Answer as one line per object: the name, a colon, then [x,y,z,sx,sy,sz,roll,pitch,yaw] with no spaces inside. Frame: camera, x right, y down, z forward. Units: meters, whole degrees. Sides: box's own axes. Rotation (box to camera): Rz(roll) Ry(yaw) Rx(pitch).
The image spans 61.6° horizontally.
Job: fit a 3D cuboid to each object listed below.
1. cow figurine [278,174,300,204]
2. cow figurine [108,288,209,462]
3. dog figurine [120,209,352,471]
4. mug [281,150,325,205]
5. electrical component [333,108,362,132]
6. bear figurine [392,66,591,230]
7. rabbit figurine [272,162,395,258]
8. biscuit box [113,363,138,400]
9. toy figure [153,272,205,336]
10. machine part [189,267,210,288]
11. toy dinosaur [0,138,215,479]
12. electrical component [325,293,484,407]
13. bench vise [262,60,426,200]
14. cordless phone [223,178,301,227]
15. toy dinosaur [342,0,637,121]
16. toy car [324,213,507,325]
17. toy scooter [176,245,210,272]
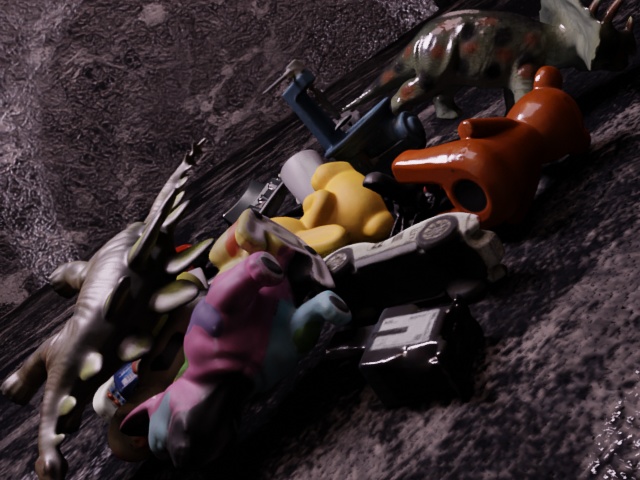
cow figurine: [-0.042,-0.125,1.087,0.068,0.098,0.167,-42,19,-5]
cow figurine: [-0.152,0.141,0.571,0.195,0.085,0.127,-60,22,-16]
dog figurine: [-0.087,0.098,0.493,0.219,0.108,0.192,-50,27,11]
mug: [-0.009,-0.085,0.940,0.081,0.109,0.107,-29,61,-5]
electrical component: [0.075,-0.184,1.016,0.058,0.114,0.134,-33,16,9]
bear figurine: [0.195,-0.095,0.582,0.196,0.120,0.132,-43,17,-32]
rabbit figurine: [-0.001,-0.002,0.675,0.173,0.121,0.162,-16,37,-13]
biscuit box: [-0.157,0.132,0.675,0.203,0.062,0.059,-41,21,-22]
toy figure: [-0.237,0.106,0.720,0.180,0.082,0.089,-23,4,-20]
machine part: [-0.245,0.106,0.806,0.243,0.079,0.079,-22,15,-15]
toy dinosaur: [-0.211,0.043,0.602,0.198,0.105,0.472,-31,36,24]
electrical component: [0.064,0.091,0.432,0.119,0.047,0.075,-22,21,34]
bench vise: [0.026,-0.148,0.780,0.224,0.240,0.129,-31,15,52]
cordless phone: [-0.074,-0.052,0.988,0.184,0.088,0.146,0,46,43]
toy dinosaur: [0.214,-0.249,0.737,0.405,0.192,0.131,8,22,20]
toy car: [0.079,0.029,0.523,0.202,0.073,0.056,-20,23,35]
toy scooter: [-0.252,0.063,0.996,0.135,0.075,0.184,-23,24,31]
